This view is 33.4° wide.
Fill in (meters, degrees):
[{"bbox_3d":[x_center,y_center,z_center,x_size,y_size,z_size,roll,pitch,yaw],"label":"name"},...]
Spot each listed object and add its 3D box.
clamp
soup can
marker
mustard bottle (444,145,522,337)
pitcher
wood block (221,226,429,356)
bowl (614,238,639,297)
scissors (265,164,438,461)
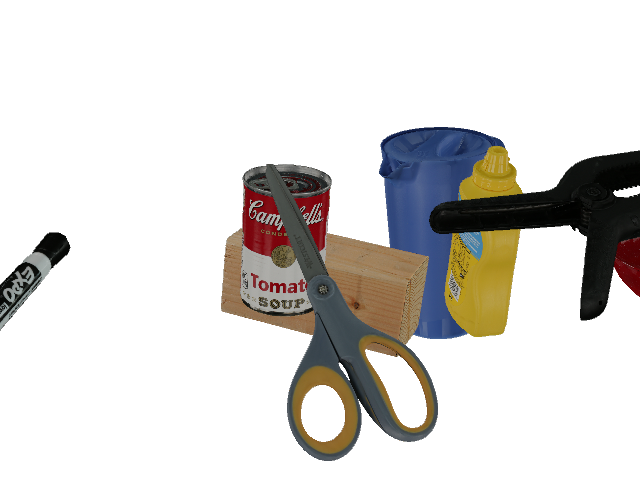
[{"bbox_3d":[0.213,-0.016,0.820,0.209,0.036,0.165,-22,40,-22],"label":"clamp"},{"bbox_3d":[-0.028,-0.001,0.829,0.068,0.102,0.068,3,22,-1],"label":"soup can"},{"bbox_3d":[-0.189,0.031,0.660,0.020,0.020,0.121,0,32,20],"label":"marker"},{"bbox_3d":[0.161,-0.006,1.045,0.058,0.192,0.096,-4,35,-9],"label":"mustard bottle"},{"bbox_3d":[0.151,-0.012,1.294,0.149,0.243,0.145,0,23,8],"label":"pitcher"},{"bbox_3d":[0.004,0.048,1.176,0.206,0.091,0.090,14,23,17],"label":"wood block"},{"bbox_3d":[0.385,0.029,1.158,0.162,0.055,0.162,0,26,0],"label":"bowl"},{"bbox_3d":[-0.010,0.048,0.650,0.096,0.202,0.016,-35,-21,-14],"label":"scissors"}]
